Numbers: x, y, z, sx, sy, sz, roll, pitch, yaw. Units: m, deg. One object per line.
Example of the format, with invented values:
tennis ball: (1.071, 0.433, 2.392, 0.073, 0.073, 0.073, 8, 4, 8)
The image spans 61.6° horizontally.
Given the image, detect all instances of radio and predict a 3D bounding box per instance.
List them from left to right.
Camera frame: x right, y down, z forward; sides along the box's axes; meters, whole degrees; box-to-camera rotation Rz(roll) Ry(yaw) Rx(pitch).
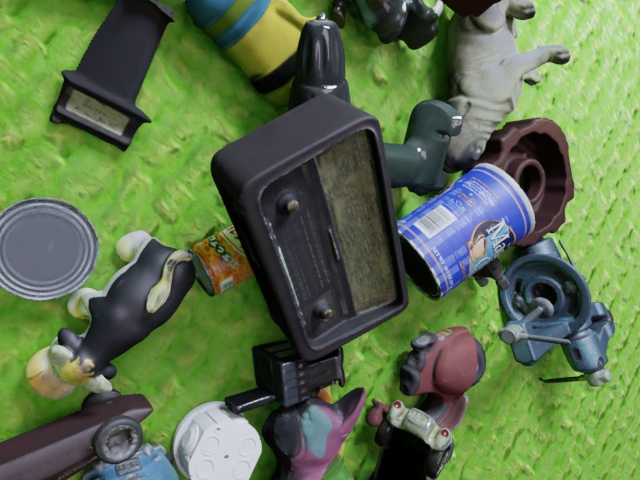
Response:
radio: (-0.001, -0.001, 0.494, 0.131, 0.073, 0.229, -28, 129, -14)

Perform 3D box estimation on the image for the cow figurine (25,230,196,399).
cow figurine: (-0.175, 0.072, 0.461, 0.068, 0.098, 0.167, 46, 70, -30)

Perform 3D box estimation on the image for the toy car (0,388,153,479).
toy car: (-0.236, 0.181, 0.436, 0.202, 0.089, 0.053, -17, 100, -30)

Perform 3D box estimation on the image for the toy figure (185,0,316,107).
toy figure: (-0.067, -0.207, 0.521, 0.180, 0.082, 0.089, 34, 95, -35)

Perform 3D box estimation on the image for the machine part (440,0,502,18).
machine part: (0.124, -0.352, 0.568, 0.201, 0.087, 0.201, 23, 46, -30)

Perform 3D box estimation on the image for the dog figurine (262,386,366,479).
dog figurine: (0.010, 0.262, 0.575, 0.191, 0.109, 0.219, 25, 77, -28)

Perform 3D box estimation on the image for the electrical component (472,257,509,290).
electrical component: (0.205, 0.027, 0.699, 0.021, 0.063, 0.094, -46, 112, -20)

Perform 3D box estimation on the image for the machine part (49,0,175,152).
machine part: (-0.175, -0.152, 0.470, 0.084, 0.039, 0.138, 23, 103, -22)

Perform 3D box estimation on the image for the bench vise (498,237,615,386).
bench vise: (0.308, 0.113, 0.721, 0.240, 0.129, 0.223, -16, 93, -47)

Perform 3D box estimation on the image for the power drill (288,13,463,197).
power drill: (0.055, -0.107, 0.563, 0.207, 0.086, 0.231, -15, 125, -40)

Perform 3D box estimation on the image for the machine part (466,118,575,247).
machine part: (0.276, -0.079, 0.741, 0.179, 0.056, 0.179, -3, 96, -31)

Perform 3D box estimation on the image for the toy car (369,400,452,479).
toy car: (0.096, 0.252, 0.597, 0.056, 0.074, 0.201, -39, 144, -42)

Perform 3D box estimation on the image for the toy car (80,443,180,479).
toy car: (-0.157, 0.275, 0.479, 0.109, 0.103, 0.161, -8, 98, -31)

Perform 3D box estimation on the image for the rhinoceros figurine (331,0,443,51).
rhinoceros figurine: (0.058, -0.289, 0.598, 0.190, 0.073, 0.112, 44, 58, -20)

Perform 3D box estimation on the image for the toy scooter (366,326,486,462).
toy scooter: (0.125, 0.186, 0.657, 0.135, 0.075, 0.183, 20, 87, -28)

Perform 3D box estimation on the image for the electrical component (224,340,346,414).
electrical component: (-0.041, 0.137, 0.557, 0.119, 0.075, 0.047, -8, 98, -27)

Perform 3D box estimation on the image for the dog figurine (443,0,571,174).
dog figurine: (0.176, -0.197, 0.661, 0.190, 0.121, 0.172, -42, 80, -4)
